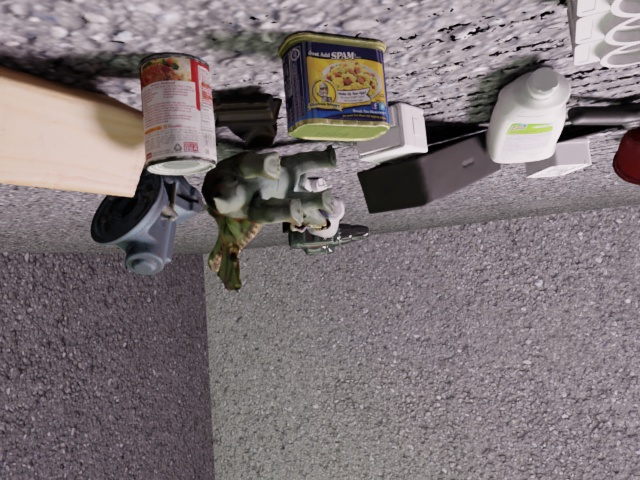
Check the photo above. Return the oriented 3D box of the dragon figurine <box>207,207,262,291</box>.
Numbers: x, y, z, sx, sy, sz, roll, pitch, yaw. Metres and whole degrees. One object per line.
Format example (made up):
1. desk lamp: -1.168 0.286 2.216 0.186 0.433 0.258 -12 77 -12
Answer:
1. dragon figurine: -0.207 0.011 1.349 0.122 0.244 0.408 5 173 -31

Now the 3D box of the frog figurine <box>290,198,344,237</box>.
1. frog figurine: 0.004 -0.067 1.335 0.136 0.123 0.160 -25 172 24
